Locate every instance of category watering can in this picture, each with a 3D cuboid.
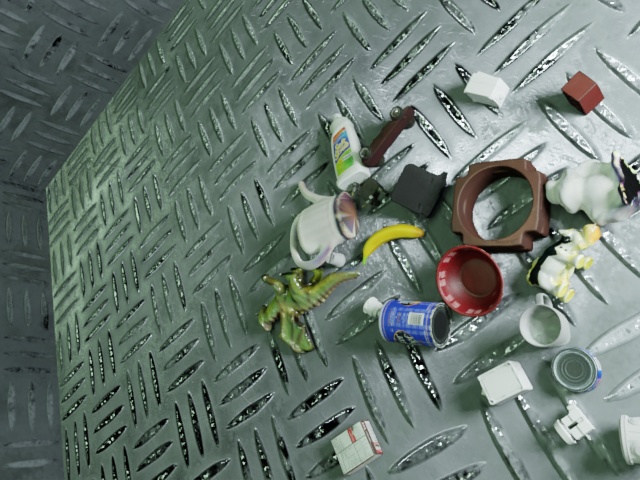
[{"bbox_3d":[0.005,-0.076,1.500,0.222,0.102,0.356,-23,47,28],"label":"watering can"}]

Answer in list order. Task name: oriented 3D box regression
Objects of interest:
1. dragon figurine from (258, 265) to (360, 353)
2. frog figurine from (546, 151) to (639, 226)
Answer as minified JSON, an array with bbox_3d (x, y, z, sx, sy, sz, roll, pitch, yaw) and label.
[{"bbox_3d":[-0.047,0.201,1.478,0.409,0.122,0.243,-4,90,42],"label":"dragon figurine"},{"bbox_3d":[0.547,-0.093,1.036,0.157,0.123,0.138,-26,73,53],"label":"frog figurine"}]
